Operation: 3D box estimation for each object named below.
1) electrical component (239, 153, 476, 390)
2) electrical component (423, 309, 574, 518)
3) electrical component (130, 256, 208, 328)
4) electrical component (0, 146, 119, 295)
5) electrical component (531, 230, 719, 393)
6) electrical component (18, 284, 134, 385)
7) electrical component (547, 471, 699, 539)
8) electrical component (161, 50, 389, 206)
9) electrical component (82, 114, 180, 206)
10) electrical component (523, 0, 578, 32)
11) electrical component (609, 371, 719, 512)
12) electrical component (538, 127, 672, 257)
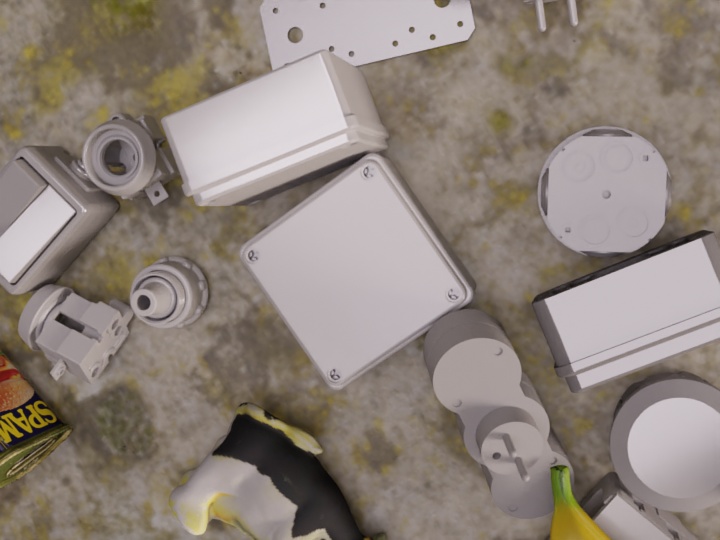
[{"bbox_3d":[0.000,0.000,0.676,0.109,0.056,0.108,-35,89,12],"label":"electrical component"},{"bbox_3d":[0.086,0.095,0.636,0.052,0.073,0.138,-26,115,6],"label":"electrical component"},{"bbox_3d":[-0.129,0.017,0.700,0.048,0.062,0.048,1,96,11],"label":"electrical component"},{"bbox_3d":[-0.211,-0.038,0.710,0.062,0.061,0.096,44,102,4],"label":"electrical component"},{"bbox_3d":[0.165,0.024,0.637,0.113,0.078,0.057,-22,89,12],"label":"electrical component"},{"bbox_3d":[-0.193,0.040,0.720,0.055,0.048,0.066,26,66,13],"label":"electrical component"},{"bbox_3d":[0.144,0.212,0.669,0.089,0.062,0.150,40,101,4],"label":"electrical component"},{"bbox_3d":[-0.047,-0.083,0.650,0.109,0.109,0.056,-21,89,12],"label":"electrical component"},{"bbox_3d":[-0.149,-0.073,0.697,0.048,0.055,0.066,-31,89,12],"label":"electrical component"},{"bbox_3d":[0.113,-0.179,0.637,0.138,0.052,0.073,-8,95,9],"label":"electrical component"},{"bbox_3d":[0.192,0.102,0.654,0.080,0.051,0.080,1,96,11],"label":"electrical component"},{"bbox_3d":[0.147,-0.046,0.646,0.080,0.051,0.080,1,96,11],"label":"electrical component"}]
